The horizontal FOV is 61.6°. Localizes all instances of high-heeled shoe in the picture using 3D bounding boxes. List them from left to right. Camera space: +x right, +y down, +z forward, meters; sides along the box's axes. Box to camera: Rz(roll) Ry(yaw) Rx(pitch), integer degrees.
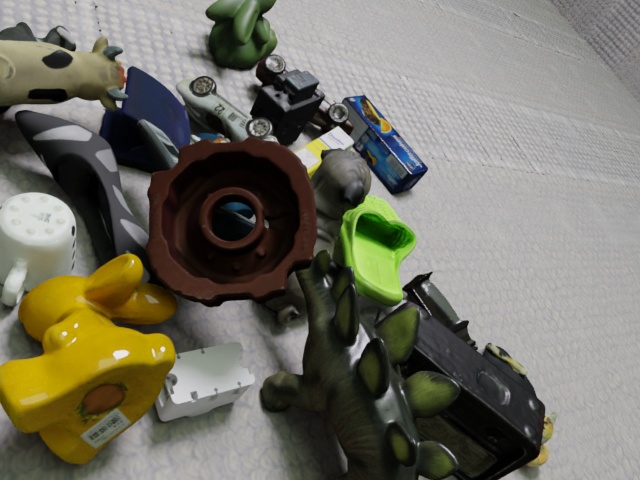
[{"bbox_3d":[-0.263,-0.032,0.594,0.248,0.086,0.145,38,36,-13],"label":"high-heeled shoe"}]

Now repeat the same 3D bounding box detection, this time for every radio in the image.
[{"bbox_3d":[0.148,0.188,0.653,0.229,0.131,0.073,38,41,-1],"label":"radio"}]

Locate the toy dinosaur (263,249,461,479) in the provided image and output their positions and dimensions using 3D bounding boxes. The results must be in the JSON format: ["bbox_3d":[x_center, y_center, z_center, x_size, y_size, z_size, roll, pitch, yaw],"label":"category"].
[{"bbox_3d":[0.034,0.142,0.568,0.105,0.198,0.471,-8,60,-43],"label":"toy dinosaur"}]

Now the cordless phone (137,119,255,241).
[{"bbox_3d":[-0.156,-0.058,0.663,0.184,0.089,0.146,57,10,20],"label":"cordless phone"}]

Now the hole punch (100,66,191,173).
[{"bbox_3d":[-0.231,-0.160,0.735,0.116,0.092,0.142,15,43,-29],"label":"hole punch"}]

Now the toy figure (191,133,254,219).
[{"bbox_3d":[-0.136,-0.095,0.763,0.058,0.064,0.154,-17,66,-15],"label":"toy figure"}]

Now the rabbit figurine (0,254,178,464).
[{"bbox_3d":[-0.218,0.083,0.493,0.162,0.121,0.173,-44,48,-13],"label":"rabbit figurine"}]

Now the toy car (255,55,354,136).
[{"bbox_3d":[-0.029,-0.245,0.948,0.202,0.089,0.053,38,75,-2],"label":"toy car"}]

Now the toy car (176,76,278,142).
[{"bbox_3d":[-0.133,-0.173,0.802,0.202,0.073,0.056,39,75,16],"label":"toy car"}]

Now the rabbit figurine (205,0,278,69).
[{"bbox_3d":[-0.137,-0.398,0.944,0.121,0.170,0.159,37,41,0],"label":"rabbit figurine"}]

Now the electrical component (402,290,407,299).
[{"bbox_3d":[0.094,0.053,0.816,0.094,0.021,0.063,32,41,-5],"label":"electrical component"}]

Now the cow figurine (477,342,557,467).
[{"bbox_3d":[0.266,0.221,0.731,0.167,0.098,0.068,49,37,12],"label":"cow figurine"}]

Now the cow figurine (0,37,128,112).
[{"bbox_3d":[-0.312,-0.192,0.618,0.127,0.085,0.195,11,18,31],"label":"cow figurine"}]

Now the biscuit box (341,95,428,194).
[{"bbox_3d":[0.110,-0.180,1.003,0.063,0.059,0.203,-21,67,-44],"label":"biscuit box"}]

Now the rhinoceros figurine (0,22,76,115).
[{"bbox_3d":[-0.392,-0.228,0.693,0.112,0.073,0.190,28,43,-9],"label":"rhinoceros figurine"}]

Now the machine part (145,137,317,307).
[{"bbox_3d":[-0.086,-0.017,0.538,0.179,0.056,0.179,0,76,-1],"label":"machine part"}]

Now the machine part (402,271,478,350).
[{"bbox_3d":[0.178,0.114,0.810,0.084,0.039,0.139,-13,64,-35],"label":"machine part"}]

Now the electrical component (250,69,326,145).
[{"bbox_3d":[-0.056,-0.207,0.859,0.058,0.134,0.115,44,44,7],"label":"electrical component"}]

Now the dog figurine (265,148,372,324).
[{"bbox_3d":[-0.005,-0.004,0.674,0.121,0.190,0.172,11,50,-27],"label":"dog figurine"}]
